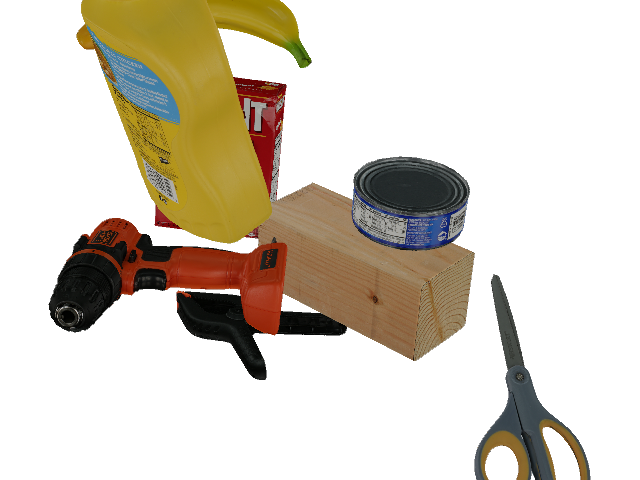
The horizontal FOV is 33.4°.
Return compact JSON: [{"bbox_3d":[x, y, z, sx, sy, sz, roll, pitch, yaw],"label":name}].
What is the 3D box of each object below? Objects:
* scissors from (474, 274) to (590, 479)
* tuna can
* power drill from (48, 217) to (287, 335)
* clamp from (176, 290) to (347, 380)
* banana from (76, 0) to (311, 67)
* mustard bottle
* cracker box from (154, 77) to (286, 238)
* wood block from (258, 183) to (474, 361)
[{"bbox_3d":[0.144,0.123,0.850,0.096,0.202,0.016,-17,-29,-14],"label":"scissors"},{"bbox_3d":[0.066,-0.028,0.791,0.086,0.034,0.086,3,32,-2],"label":"tuna can"},{"bbox_3d":[-0.124,0.035,0.909,0.187,0.057,0.184,8,22,0],"label":"power drill"},{"bbox_3d":[-0.096,0.103,1.257,0.210,0.036,0.164,14,23,27],"label":"clamp"},{"bbox_3d":[-0.104,-0.188,0.904,0.198,0.069,0.037,4,-33,0],"label":"banana"},{"bbox_3d":[-0.083,-0.089,0.575,0.058,0.191,0.096,-36,50,-20],"label":"mustard bottle"},{"bbox_3d":[-0.140,-0.116,1.478,0.164,0.214,0.072,8,22,5],"label":"cracker box"},{"bbox_3d":[0.041,0.027,1.079,0.206,0.091,0.090,26,37,33],"label":"wood block"}]
